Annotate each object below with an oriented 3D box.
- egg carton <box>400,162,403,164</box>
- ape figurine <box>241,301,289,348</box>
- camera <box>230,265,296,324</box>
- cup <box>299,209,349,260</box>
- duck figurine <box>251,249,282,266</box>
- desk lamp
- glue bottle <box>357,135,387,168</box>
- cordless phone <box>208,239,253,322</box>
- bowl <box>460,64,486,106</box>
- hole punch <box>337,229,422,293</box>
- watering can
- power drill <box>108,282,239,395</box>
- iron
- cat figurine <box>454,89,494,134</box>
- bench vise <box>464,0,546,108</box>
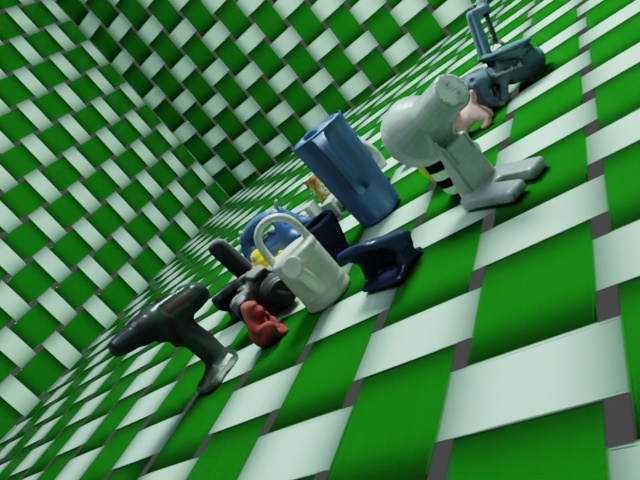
[{"bbox_3d":[0.248,-0.255,1.440,0.107,0.069,0.150,-23,22,51],"label":"egg carton"},{"bbox_3d":[-0.115,0.155,1.098,0.076,0.092,0.078,-36,15,18],"label":"ape figurine"},{"bbox_3d":[-0.116,0.112,1.212,0.143,0.101,0.136,-45,15,-17],"label":"camera"},{"bbox_3d":[0.011,0.004,1.219,0.091,0.095,0.118,-26,20,44],"label":"cup"},{"bbox_3d":[-0.135,0.056,1.465,0.104,0.086,0.077,-41,14,-1],"label":"duck figurine"},{"bbox_3d":[0.218,-0.160,0.930,0.118,0.214,0.202,-46,15,-20],"label":"desk lamp"},{"bbox_3d":[0.109,-0.259,1.604,0.078,0.173,0.037,-40,14,4],"label":"glue bottle"},{"bbox_3d":[-0.217,0.089,1.372,0.147,0.185,0.094,-36,15,19],"label":"cordless phone"},{"bbox_3d":[0.368,-0.358,1.428,0.167,0.075,0.167,-38,14,12],"label":"bowl"},{"bbox_3d":[0.096,0.021,0.952,0.108,0.091,0.101,-24,22,49],"label":"hole punch"},{"bbox_3d":[-0.039,0.034,1.053,0.101,0.194,0.172,-44,15,-13],"label":"watering can"},{"bbox_3d":[-0.270,0.200,1.126,0.075,0.208,0.230,-27,20,43],"label":"power drill"},{"bbox_3d":[-0.152,-0.006,1.581,0.257,0.141,0.119,-32,17,32],"label":"iron"},{"bbox_3d":[0.303,-0.281,1.276,0.127,0.118,0.067,-33,16,30],"label":"cat figurine"},{"bbox_3d":[0.381,-0.419,1.280,0.208,0.220,0.121,-46,15,-19],"label":"bench vise"}]
